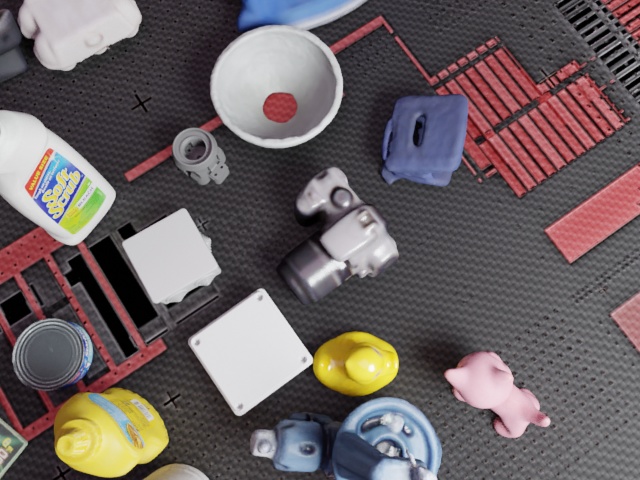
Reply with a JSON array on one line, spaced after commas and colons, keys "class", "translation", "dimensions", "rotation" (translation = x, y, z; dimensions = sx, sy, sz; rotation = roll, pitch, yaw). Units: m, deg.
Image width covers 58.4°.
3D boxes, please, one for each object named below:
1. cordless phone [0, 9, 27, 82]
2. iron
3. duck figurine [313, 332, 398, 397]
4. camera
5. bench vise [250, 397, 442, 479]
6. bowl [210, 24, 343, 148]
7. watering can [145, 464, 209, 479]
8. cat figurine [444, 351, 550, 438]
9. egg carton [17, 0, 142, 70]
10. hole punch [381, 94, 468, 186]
[{"class": "cordless phone", "translation": [-0.468, -0.266, 0.707], "dimensions": [0.147, 0.185, 0.094], "rotation": [-33, 80, -7]}, {"class": "iron", "translation": [-0.005, -0.373, 0.753], "dimensions": [0.258, 0.141, 0.118], "rotation": [-21, 79, -4]}, {"class": "duck figurine", "translation": [0.044, 0.145, 0.671], "dimensions": [0.104, 0.086, 0.077], "rotation": [-1, 78, 0]}, {"class": "camera", "translation": [0.006, 0.002, 0.694], "dimensions": [0.137, 0.101, 0.143], "rotation": [-37, 80, -7]}, {"class": "bench vise", "translation": [0.034, 0.233, 0.584], "dimensions": [0.207, 0.220, 0.121], "rotation": [-12, 78, -2]}, {"class": "bowl", "translation": [-0.054, -0.188, 0.748], "dimensions": [0.167, 0.075, 0.167], "rotation": [0, 78, 0]}, {"class": "watering can", "translation": [-0.178, 0.299, 0.583], "dimensions": [0.173, 0.194, 0.101], "rotation": [-17, 78, -3]}, {"class": "cat figurine", "translation": [0.201, 0.171, 0.650], "dimensions": [0.127, 0.118, 0.067], "rotation": [36, 80, 7]}, {"class": "egg carton", "translation": [-0.323, -0.298, 0.773], "dimensions": [0.150, 0.069, 0.107], "rotation": [-33, 80, -7]}, {"class": "hole punch", "translation": [0.130, -0.128, 0.727], "dimensions": [0.101, 0.091, 0.109], "rotation": [10, 78, 2]}]
